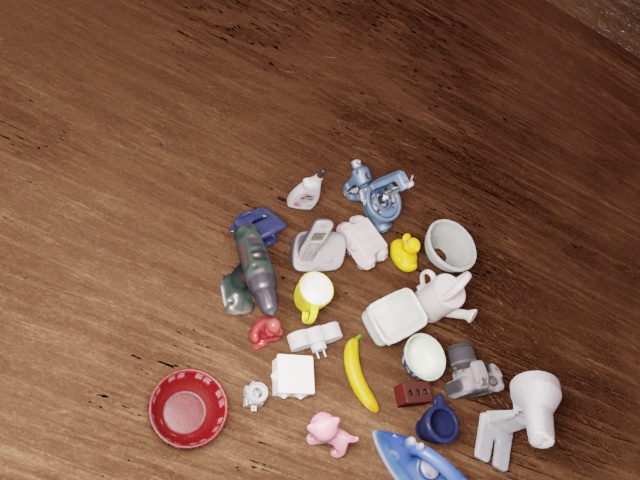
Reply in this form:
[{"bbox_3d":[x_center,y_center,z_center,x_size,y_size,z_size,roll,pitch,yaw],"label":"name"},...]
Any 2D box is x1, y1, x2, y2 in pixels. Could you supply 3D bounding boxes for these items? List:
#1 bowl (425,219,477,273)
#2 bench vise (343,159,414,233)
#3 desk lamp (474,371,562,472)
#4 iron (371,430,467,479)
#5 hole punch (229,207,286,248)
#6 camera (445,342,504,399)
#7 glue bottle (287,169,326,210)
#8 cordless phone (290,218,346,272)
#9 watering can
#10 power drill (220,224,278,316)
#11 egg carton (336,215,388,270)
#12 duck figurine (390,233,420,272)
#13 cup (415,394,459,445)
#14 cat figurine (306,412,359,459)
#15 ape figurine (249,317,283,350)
[{"bbox_3d":[0.366,0.028,1.666,0.168,0.074,0.167,12,59,-20],"label":"bowl"},{"bbox_3d":[0.155,-0.141,1.566,0.207,0.219,0.122,42,54,1],"label":"bench vise"},{"bbox_3d":[0.498,0.446,1.414,0.118,0.213,0.203,28,55,-10],"label":"desk lamp"},{"bbox_3d":[0.242,0.512,1.297,0.258,0.141,0.119,42,54,1],"label":"iron"},{"bbox_3d":[-0.155,-0.034,1.434,0.109,0.091,0.101,-29,78,-35],"label":"hole punch"},{"bbox_3d":[0.400,0.336,1.496,0.143,0.100,0.136,1,63,-25],"label":"camera"},{"bbox_3d":[-0.024,-0.137,1.505,0.078,0.173,0.037,2,62,-25],"label":"glue bottle"},{"bbox_3d":[0.013,0.005,1.437,0.148,0.184,0.094,-3,65,-27],"label":"cordless phone"},{"bbox_3d":[0.341,0.145,1.515,0.173,0.193,0.101,30,54,-8],"label":"watering can"},{"bbox_3d":[-0.158,0.092,1.291,0.076,0.208,0.229,-4,65,-27],"label":"power drill"},{"bbox_3d":[0.114,0.006,1.557,0.107,0.069,0.150,-30,79,-35],"label":"egg carton"},{"bbox_3d":[0.249,0.031,1.600,0.078,0.086,0.104,-9,68,-30],"label":"duck figurine"},{"bbox_3d":[0.272,0.437,1.381,0.092,0.094,0.118,13,58,-19],"label":"cup"},{"bbox_3d":[0.024,0.420,1.255,0.128,0.117,0.067,27,55,-10],"label":"cat figurine"},{"bbox_3d":[-0.119,0.207,1.319,0.078,0.092,0.076,13,58,-19],"label":"ape figurine"}]
